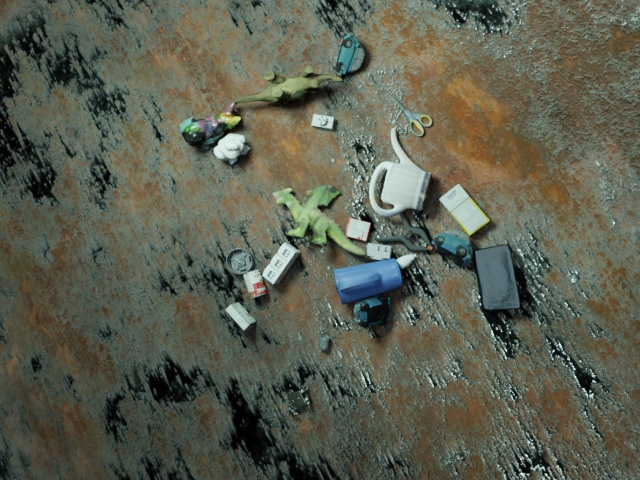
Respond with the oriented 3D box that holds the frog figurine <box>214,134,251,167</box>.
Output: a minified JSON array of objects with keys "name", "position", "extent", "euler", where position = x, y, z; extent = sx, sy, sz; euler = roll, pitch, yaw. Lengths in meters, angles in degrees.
[{"name":"frog figurine","position":[-0.356,-0.366,2.023],"extent":[0.137,0.159,0.123],"euler":[-21,82,9]}]

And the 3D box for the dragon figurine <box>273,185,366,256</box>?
[{"name":"dragon figurine","position":[0.006,-0.099,1.972],"extent":[0.411,0.121,0.245],"euler":[15,81,10]}]

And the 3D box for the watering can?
[{"name":"watering can","position":[0.314,-0.244,1.925],"extent":[0.225,0.103,0.351],"euler":[15,79,10]}]
